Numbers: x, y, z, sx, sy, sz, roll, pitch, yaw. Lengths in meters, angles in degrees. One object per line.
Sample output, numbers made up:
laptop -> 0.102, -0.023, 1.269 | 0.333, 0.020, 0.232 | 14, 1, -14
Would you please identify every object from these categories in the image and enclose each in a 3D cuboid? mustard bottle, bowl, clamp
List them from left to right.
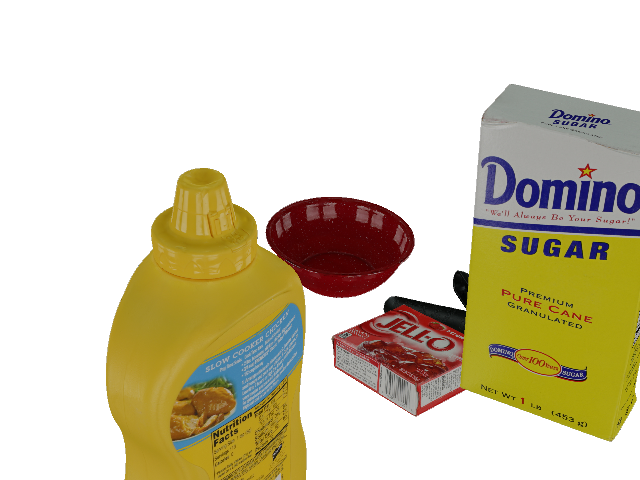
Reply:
mustard bottle -> -0.046, 0.057, 0.449 | 0.058, 0.192, 0.096 | 26, 40, 33
bowl -> 0.020, 0.014, 1.167 | 0.162, 0.055, 0.162 | 3, 33, -2
clamp -> 0.160, 0.076, 1.025 | 0.172, 0.039, 0.120 | 25, 37, 30

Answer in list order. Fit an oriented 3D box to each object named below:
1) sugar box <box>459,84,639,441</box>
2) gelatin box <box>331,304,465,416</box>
sugar box -> 0.125, 0.014, 0.553 | 0.093, 0.176, 0.048 | 17, 40, 26
gelatin box -> 0.063, 0.082, 0.759 | 0.073, 0.030, 0.089 | -20, 31, -35
